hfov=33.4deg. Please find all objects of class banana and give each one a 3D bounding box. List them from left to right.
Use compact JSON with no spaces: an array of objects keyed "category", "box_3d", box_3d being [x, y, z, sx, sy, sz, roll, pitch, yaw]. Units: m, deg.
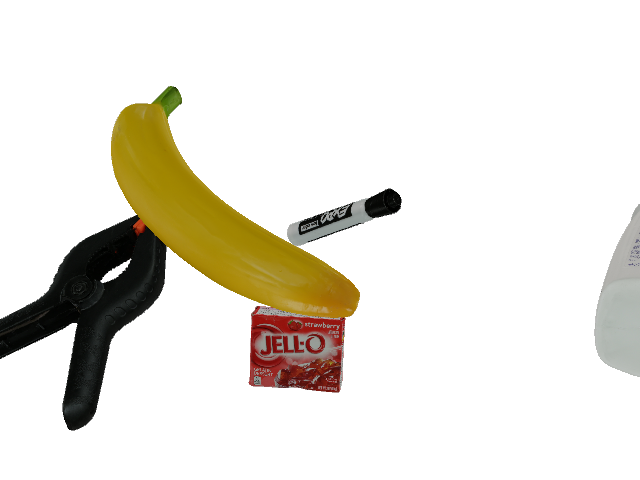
[{"category":"banana","box_3d":[-0.060,-0.021,0.564,0.069,0.198,0.037,-27,-34,-21]}]

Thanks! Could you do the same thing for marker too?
[{"category":"marker","box_3d":[0.018,-0.017,0.830,0.020,0.020,0.121,0,-12,-41]}]

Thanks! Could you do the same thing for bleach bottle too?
[{"category":"bleach bottle","box_3d":[0.253,0.016,0.723,0.103,0.068,0.250,9,22,21]}]

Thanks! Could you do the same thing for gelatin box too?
[{"category":"gelatin box","box_3d":[-0.023,0.104,1.018,0.089,0.073,0.030,4,13,6]}]

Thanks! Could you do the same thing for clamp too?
[{"category":"clamp","box_3d":[-0.172,0.046,0.740,0.120,0.171,0.039,16,-38,18]}]
